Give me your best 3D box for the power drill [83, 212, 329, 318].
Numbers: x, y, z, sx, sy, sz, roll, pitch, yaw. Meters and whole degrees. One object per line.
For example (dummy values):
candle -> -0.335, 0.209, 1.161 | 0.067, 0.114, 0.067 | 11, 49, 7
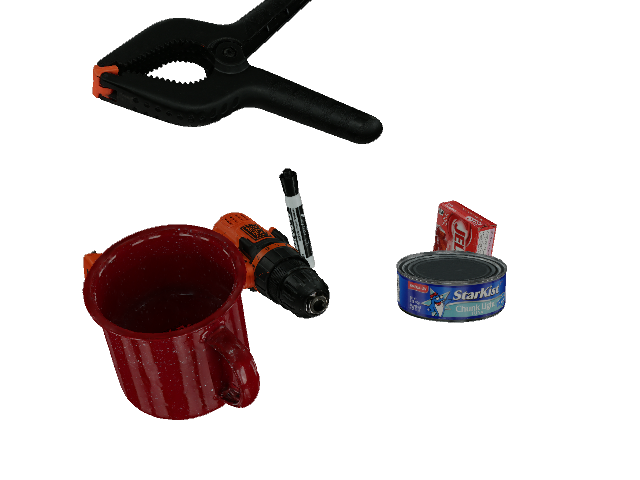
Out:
power drill -> -0.105, 0.038, 0.959 | 0.187, 0.057, 0.185 | -13, 26, -26

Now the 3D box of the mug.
mug -> -0.077, 0.056, 0.623 | 0.117, 0.081, 0.093 | 31, 53, 33

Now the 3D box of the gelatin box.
gelatin box -> 0.165, 0.008, 1.246 | 0.030, 0.089, 0.073 | -13, 32, -30

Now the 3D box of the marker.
marker -> -0.025, -0.023, 1.164 | 0.020, 0.121, 0.020 | -9, 29, 5

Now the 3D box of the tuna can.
tuna can -> 0.102, 0.035, 0.832 | 0.086, 0.034, 0.086 | -1, 15, 0

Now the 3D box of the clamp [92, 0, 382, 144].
clamp -> -0.062, -0.123, 0.799 | 0.209, 0.165, 0.036 | -16, -27, -21
